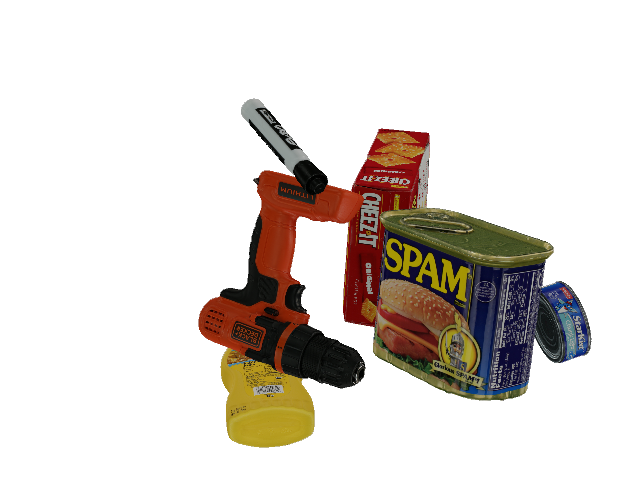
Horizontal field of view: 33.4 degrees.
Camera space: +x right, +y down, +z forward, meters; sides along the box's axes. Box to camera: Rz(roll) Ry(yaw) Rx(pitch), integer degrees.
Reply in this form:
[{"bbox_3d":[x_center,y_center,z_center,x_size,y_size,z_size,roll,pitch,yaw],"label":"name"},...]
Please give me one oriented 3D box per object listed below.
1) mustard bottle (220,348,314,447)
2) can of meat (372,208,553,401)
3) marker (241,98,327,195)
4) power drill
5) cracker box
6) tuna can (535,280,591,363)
[{"bbox_3d":[-0.066,0.156,1.229,0.096,0.058,0.191,-5,30,-7],"label":"mustard bottle"},{"bbox_3d":[0.075,0.034,0.599,0.057,0.084,0.102,-7,19,-36],"label":"can of meat"},{"bbox_3d":[-0.028,-0.070,0.798,0.020,0.020,0.121,0,34,-32],"label":"marker"},{"bbox_3d":[-0.020,0.036,1.035,0.185,0.187,0.057,17,1,26],"label":"power drill"},{"bbox_3d":[0.077,-0.020,1.215,0.072,0.164,0.213,6,23,9],"label":"cracker box"},{"bbox_3d":[0.259,0.090,1.165,0.033,0.086,0.086,-17,3,-10],"label":"tuna can"}]
